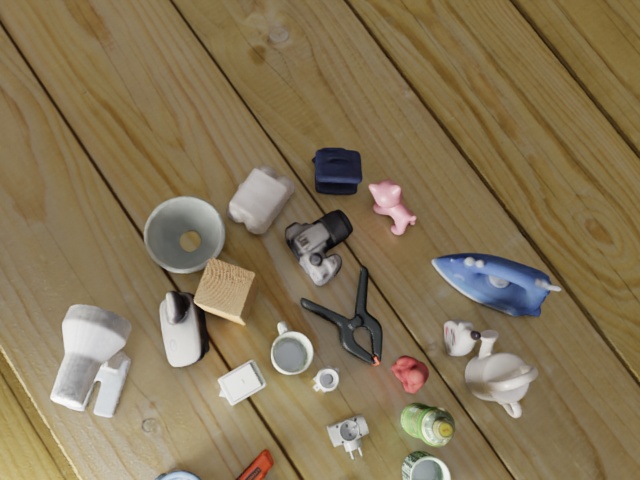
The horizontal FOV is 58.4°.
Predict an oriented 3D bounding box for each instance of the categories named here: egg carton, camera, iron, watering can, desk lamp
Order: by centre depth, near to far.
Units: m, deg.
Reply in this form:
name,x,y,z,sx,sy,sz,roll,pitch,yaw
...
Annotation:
name,x,y,z,sx,sy,sz,roll,pitch,yaw
desk lamp,-0.429,0.233,1.084,0.118,0.213,0.203,13,77,-2
watering can,0.365,0.271,1.155,0.101,0.194,0.173,-41,84,-12
iron,0.377,0.077,1.226,0.258,0.141,0.119,19,77,-1
camera,0.011,0.004,1.230,0.137,0.101,0.143,-33,82,-11
egg carton,-0.131,-0.090,1.255,0.107,0.069,0.150,32,77,3

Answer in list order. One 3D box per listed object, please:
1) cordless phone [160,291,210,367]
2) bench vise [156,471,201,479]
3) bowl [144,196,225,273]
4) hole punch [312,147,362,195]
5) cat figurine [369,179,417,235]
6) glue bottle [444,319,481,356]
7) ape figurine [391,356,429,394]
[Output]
name,x,y,z,sx,sy,sz,roll,pitch,yaw
cordless phone,-0.277,0.172,1.125,0.094,0.185,0.147,-14,79,-8
bench vise,-0.222,0.492,1.042,0.207,0.219,0.121,8,77,-3
bowl,-0.283,-0.006,1.220,0.167,0.074,0.167,1,78,-5
hole punch,0.038,-0.160,1.274,0.108,0.091,0.101,1,77,-5
cat figurine,0.163,-0.082,1.254,0.067,0.117,0.128,-43,84,-12
glue bottle,0.296,0.198,1.176,0.037,0.173,0.078,-5,78,-6
ape figurine,0.194,0.280,1.190,0.076,0.092,0.078,3,77,-4
